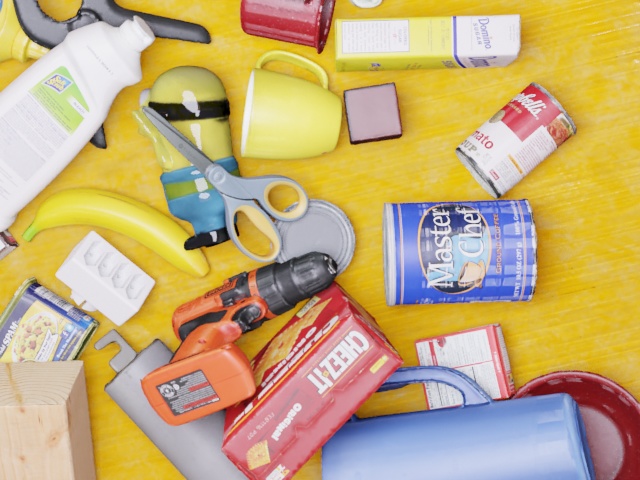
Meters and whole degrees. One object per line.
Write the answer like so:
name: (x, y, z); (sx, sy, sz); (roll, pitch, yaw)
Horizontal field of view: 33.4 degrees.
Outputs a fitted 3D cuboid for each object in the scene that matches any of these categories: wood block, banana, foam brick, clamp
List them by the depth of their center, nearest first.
wood block: (-0.272, 0.231, 1.037); (0.090, 0.091, 0.206); (-1, 110, 1)
clamp: (-0.221, -0.216, 1.054); (0.164, 0.036, 0.210); (-39, 113, -2)
foam brick: (0.052, -0.124, 1.059); (0.053, 0.078, 0.051); (-9, 92, 3)
banana: (-0.204, -0.014, 1.089); (0.198, 0.037, 0.070); (13, 120, 4)

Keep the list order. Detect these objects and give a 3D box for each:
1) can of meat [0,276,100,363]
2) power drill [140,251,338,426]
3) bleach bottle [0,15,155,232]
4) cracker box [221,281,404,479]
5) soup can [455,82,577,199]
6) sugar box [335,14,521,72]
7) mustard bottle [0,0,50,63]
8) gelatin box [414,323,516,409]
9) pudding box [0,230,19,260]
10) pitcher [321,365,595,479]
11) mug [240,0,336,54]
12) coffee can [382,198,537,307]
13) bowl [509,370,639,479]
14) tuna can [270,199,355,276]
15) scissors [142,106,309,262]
can of meat: (-0.285, 0.102, 1.081); (0.084, 0.057, 0.102); (33, 93, -2)
power drill: (-0.077, 0.086, 0.996); (0.185, 0.187, 0.057); (-25, 106, 21)
bleach bottle: (-0.255, -0.120, 1.033); (0.251, 0.068, 0.102); (-37, 112, 15)
cracker box: (-0.014, 0.128, 0.995); (0.072, 0.214, 0.164); (43, 92, -6)
soup can: (0.194, -0.098, 1.060); (0.102, 0.068, 0.068); (-41, 90, 2)
sugar box: (0.102, -0.192, 1.048); (0.176, 0.093, 0.048); (1, 92, 2)
mustard bottle: (-0.357, -0.228, 1.074); (0.191, 0.058, 0.096); (26, 87, 0)
gelatin box: (0.144, 0.128, 1.067); (0.089, 0.030, 0.073); (-15, 83, 27)
pudding box: (-0.381, 0.004, 1.090); (0.113, 0.039, 0.090); (-37, 92, 4)
pitcher: (0.128, 0.207, 1.010); (0.243, 0.145, 0.149); (-13, 128, 16)
mug: (-0.032, -0.236, 1.041); (0.081, 0.117, 0.093); (12, 96, 6)
coffee can: (0.134, 0.012, 1.047); (0.140, 0.103, 0.103); (-2, 91, 1)
bowl: (0.254, 0.209, 1.059); (0.162, 0.055, 0.162); (-2, 84, 20)
tuna can: (-0.007, 0.001, 1.084); (0.086, 0.034, 0.086); (0, 91, 1)
scissors: (-0.080, -0.067, 1.017); (0.096, 0.016, 0.201); (-35, 118, -12)
